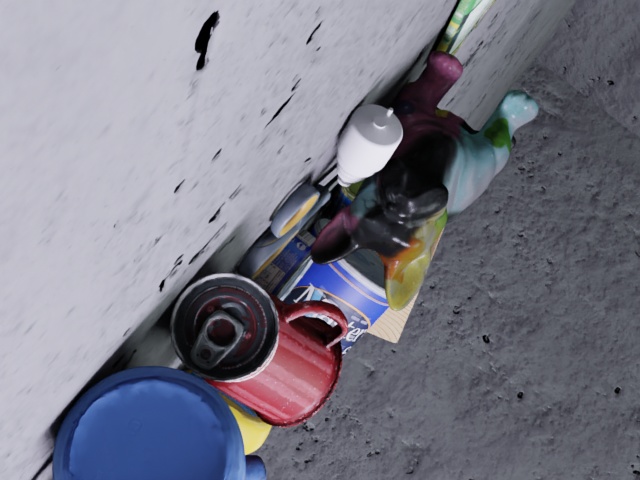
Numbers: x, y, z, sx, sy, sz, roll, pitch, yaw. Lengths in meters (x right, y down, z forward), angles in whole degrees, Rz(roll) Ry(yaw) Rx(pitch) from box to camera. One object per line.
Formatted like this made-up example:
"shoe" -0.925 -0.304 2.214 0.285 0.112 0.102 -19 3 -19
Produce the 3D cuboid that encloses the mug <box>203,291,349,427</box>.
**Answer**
"mug" -0.033 0.081 0.811 0.117 0.081 0.093 -30 -133 24

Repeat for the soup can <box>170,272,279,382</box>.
"soup can" -0.061 0.061 0.710 0.068 0.068 0.102 -51 176 -8

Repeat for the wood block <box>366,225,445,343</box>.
"wood block" 0.081 -0.006 1.137 0.091 0.090 0.205 108 7 -48

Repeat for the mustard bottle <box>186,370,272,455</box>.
"mustard bottle" -0.086 0.150 0.963 0.058 0.096 0.191 -63 172 15

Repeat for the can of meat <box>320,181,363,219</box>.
"can of meat" 0.053 -0.050 1.034 0.102 0.057 0.084 -49 173 -27

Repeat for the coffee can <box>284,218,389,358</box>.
"coffee can" -0.007 0.065 0.986 0.140 0.103 0.102 -48 176 15

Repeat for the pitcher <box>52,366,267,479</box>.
"pitcher" -0.118 0.166 0.698 0.149 0.145 0.243 -63 176 -22

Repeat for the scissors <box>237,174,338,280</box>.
"scissors" 0.001 -0.041 0.847 0.201 0.016 0.096 -48 174 -37

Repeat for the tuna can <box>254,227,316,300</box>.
"tuna can" -0.036 0.026 0.896 0.086 0.034 0.086 -51 175 -6

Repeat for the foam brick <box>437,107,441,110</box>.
"foam brick" 0.097 -0.101 1.101 0.051 0.053 0.078 -49 173 -28
